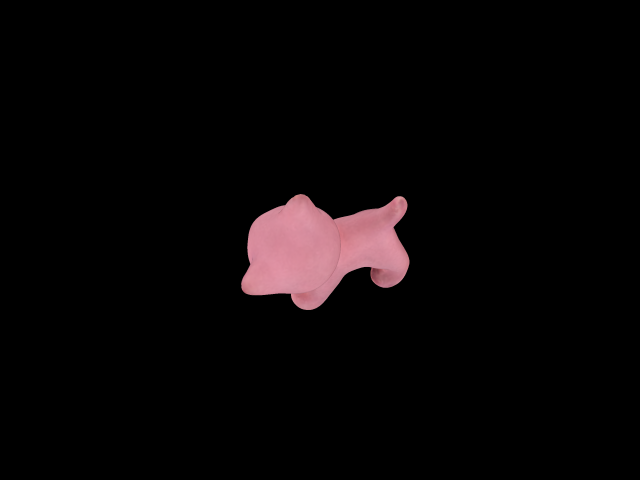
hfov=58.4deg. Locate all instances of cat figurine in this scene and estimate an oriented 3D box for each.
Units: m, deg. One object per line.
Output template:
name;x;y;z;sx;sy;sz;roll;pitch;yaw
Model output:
cat figurine;0.004;0.001;0.400;0.128;0.118;0.067;-19;70;-7
